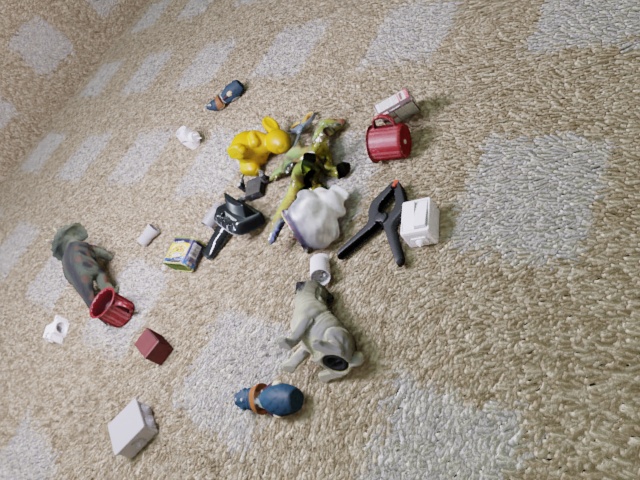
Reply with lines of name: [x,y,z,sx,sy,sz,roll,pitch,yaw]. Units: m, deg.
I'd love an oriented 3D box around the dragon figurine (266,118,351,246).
dragon figurine: [-0.055,-0.171,1.335,0.414,0.121,0.244,-52,26,-11]

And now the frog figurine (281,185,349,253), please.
frog figurine: [0.004,-0.059,1.169,0.159,0.121,0.139,-34,75,-1]
